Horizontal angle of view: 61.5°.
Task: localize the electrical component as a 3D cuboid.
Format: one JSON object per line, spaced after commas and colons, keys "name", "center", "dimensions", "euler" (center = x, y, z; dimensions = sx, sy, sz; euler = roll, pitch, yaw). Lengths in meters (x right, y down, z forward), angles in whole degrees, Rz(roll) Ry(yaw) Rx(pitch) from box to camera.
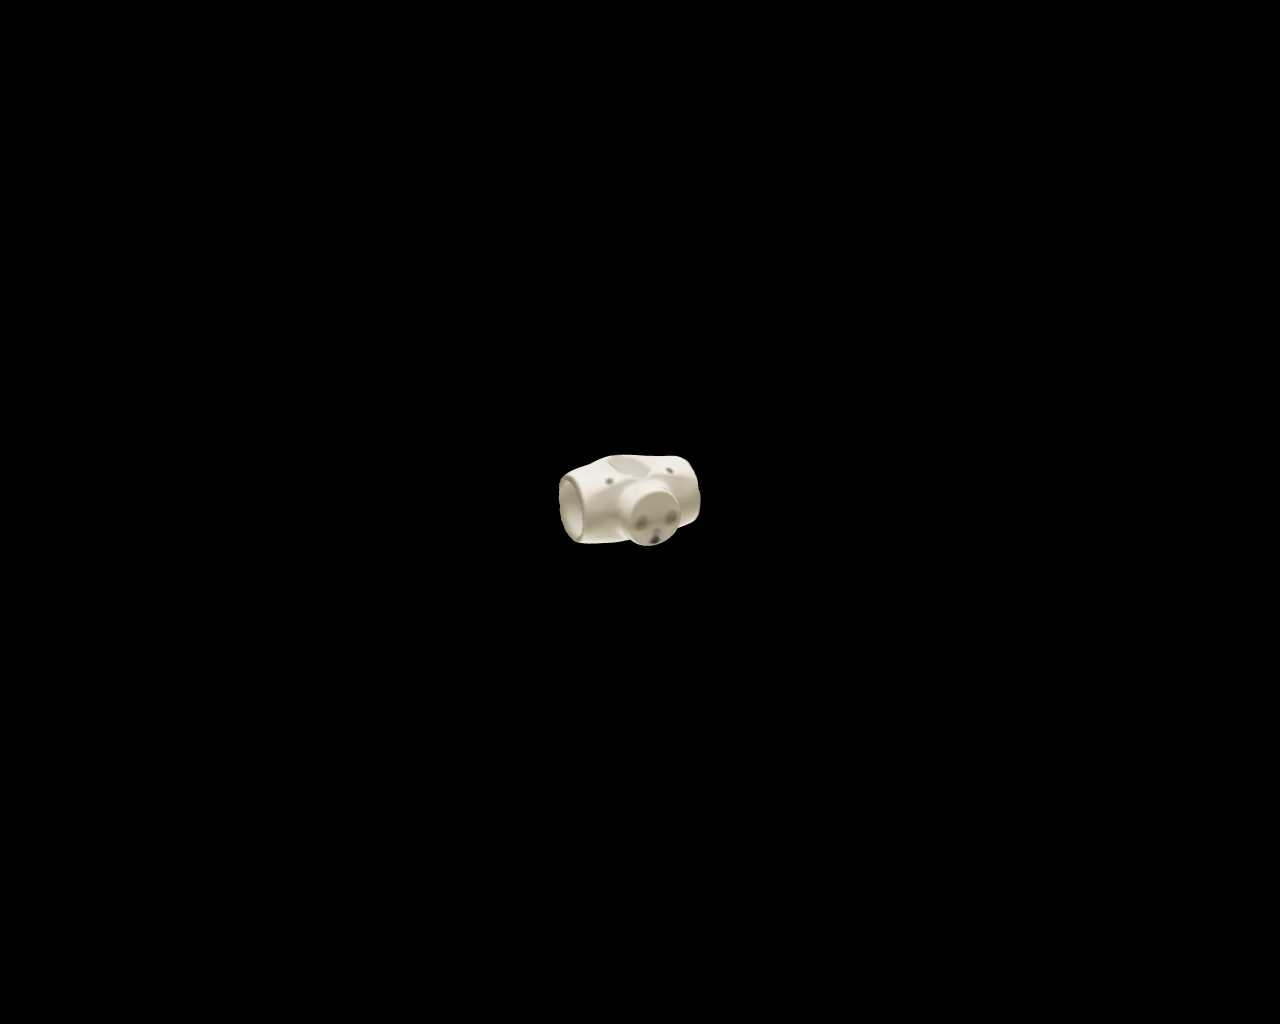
{"name": "electrical component", "center": [0.001, -0.003, 0.650], "dimensions": [0.077, 0.043, 0.079], "euler": [-10, 24, -22]}
